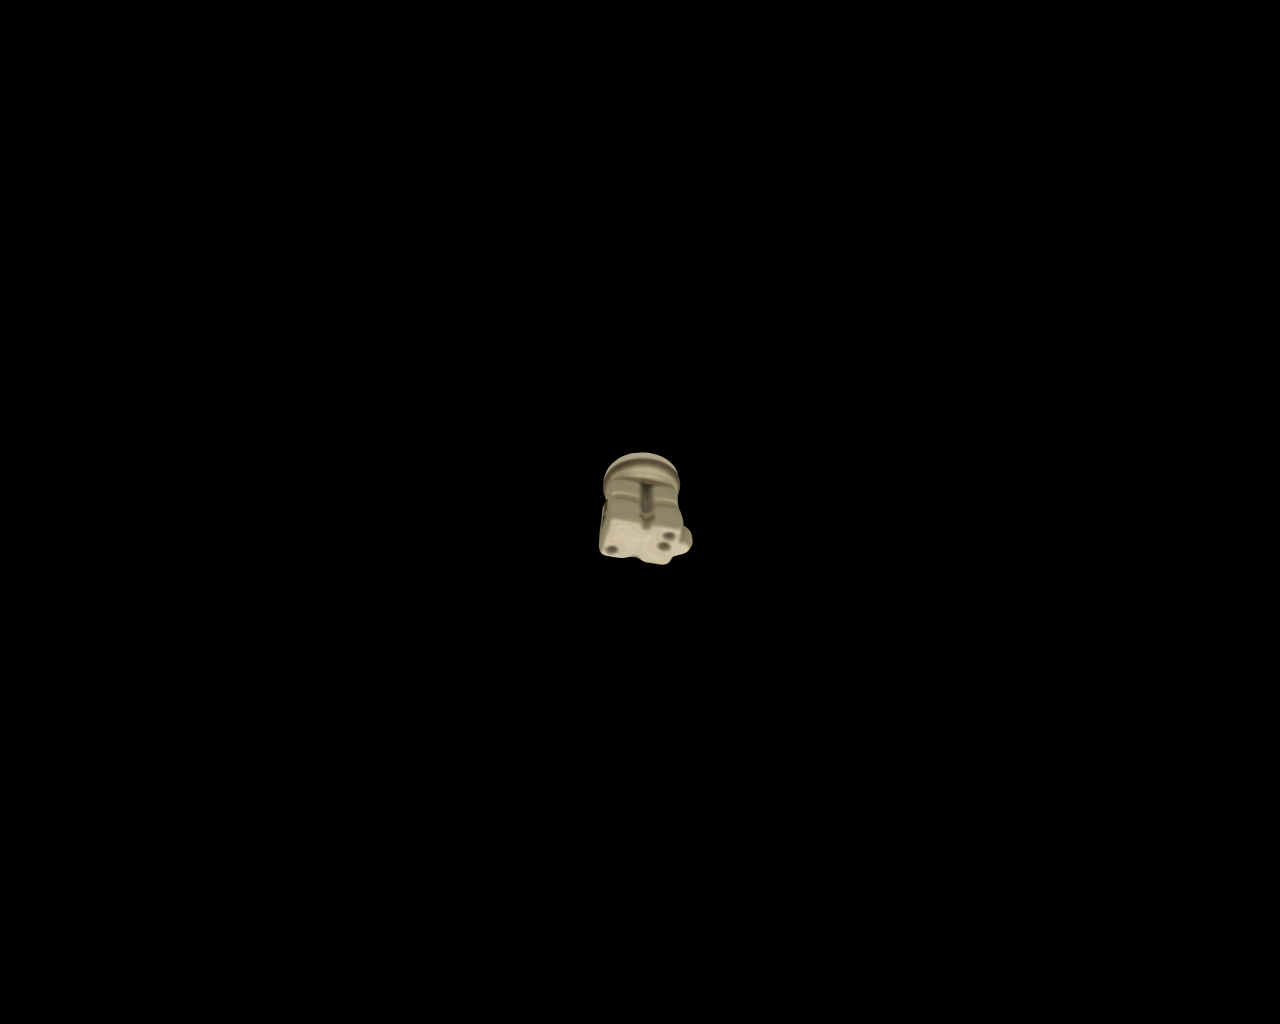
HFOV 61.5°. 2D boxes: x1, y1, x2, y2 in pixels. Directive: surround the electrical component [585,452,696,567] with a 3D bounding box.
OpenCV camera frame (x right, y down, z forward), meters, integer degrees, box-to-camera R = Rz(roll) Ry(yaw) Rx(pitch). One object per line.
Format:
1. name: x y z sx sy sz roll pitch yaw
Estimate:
1. electrical component: 0.001 -0.003 0.650 0.066 0.055 0.048 10 -43 -11
